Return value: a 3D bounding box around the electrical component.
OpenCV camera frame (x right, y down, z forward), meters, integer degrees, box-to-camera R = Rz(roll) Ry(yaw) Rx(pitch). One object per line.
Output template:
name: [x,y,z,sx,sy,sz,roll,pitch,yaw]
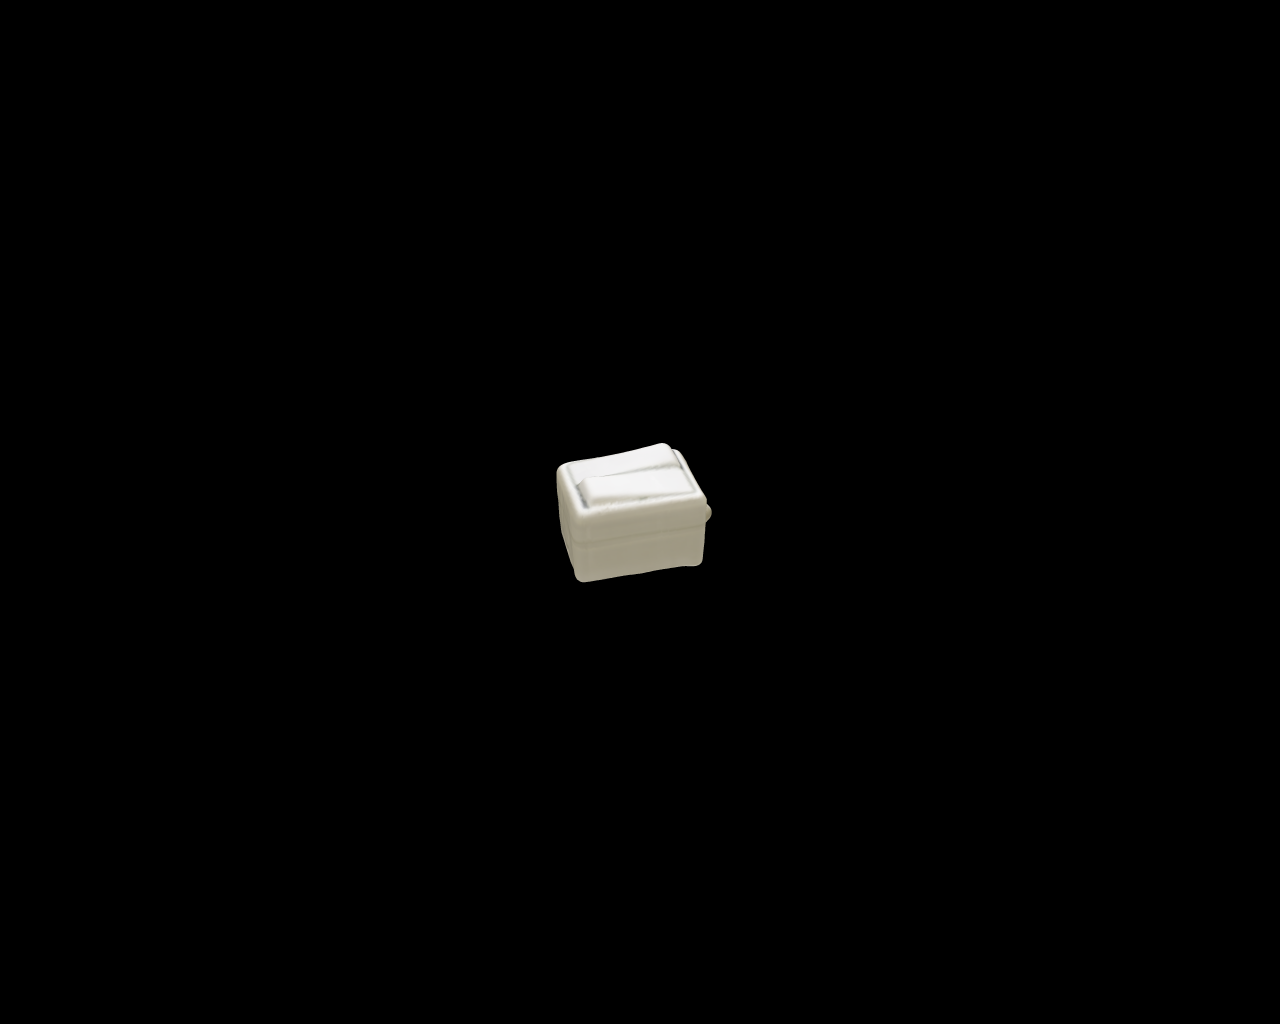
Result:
electrical component: [0.001,-0.003,0.650,0.096,0.061,0.062,-8,36,-11]
